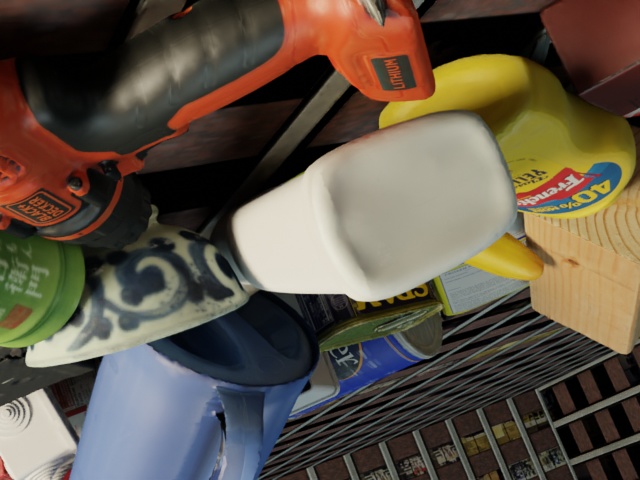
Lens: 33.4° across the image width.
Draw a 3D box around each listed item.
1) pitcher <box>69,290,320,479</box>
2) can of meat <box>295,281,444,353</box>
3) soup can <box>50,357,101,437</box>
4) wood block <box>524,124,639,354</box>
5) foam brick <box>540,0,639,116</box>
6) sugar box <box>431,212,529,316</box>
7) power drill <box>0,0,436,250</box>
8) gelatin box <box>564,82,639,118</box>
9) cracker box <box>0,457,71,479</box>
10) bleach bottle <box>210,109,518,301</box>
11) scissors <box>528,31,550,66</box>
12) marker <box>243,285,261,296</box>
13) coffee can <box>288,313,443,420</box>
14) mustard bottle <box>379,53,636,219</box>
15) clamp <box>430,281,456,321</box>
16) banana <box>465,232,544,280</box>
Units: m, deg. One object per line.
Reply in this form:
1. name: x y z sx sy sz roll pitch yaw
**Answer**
1. pitcher: -0.099 0.152 0.704 0.149 0.145 0.243 -29 145 -61
2. can of meat: 0.027 0.026 0.758 0.101 0.084 0.058 -10 160 -37
3. soup can: -0.191 0.133 0.866 0.102 0.068 0.068 -19 165 -14
4. wood block: 0.212 0.001 0.789 0.090 0.091 0.206 -58 158 -13
5. foam brick: 0.158 -0.103 0.555 0.053 0.051 0.078 -28 163 27
6. sugar box: 0.125 0.001 0.836 0.093 0.048 0.176 -23 153 3
7. power drill: -0.049 -0.053 0.432 0.187 0.057 0.184 -24 168 5
8. gelatin box: 0.203 -0.105 0.648 0.073 0.030 0.089 -12 163 -30
9. cracker box: -0.327 0.213 0.947 0.214 0.072 0.164 -24 164 12
10. bleach bottle: -0.006 -0.006 0.563 0.102 0.068 0.251 -24 -176 -25
11. scissors: 0.104 -0.072 0.657 0.096 0.016 0.201 -24 164 11
12. marker: -0.005 0.001 0.706 0.121 0.020 0.020 -31 169 -21
13. coffee can: 0.015 0.075 0.877 0.140 0.103 0.102 -28 164 25
14. mustard bottle: 0.126 -0.050 0.616 0.096 0.058 0.191 -21 158 36
15. clamp: 0.132 0.026 0.990 0.210 0.036 0.164 -35 154 34
16. banana: 0.078 -0.014 0.698 0.197 0.070 0.037 29 89 -49
